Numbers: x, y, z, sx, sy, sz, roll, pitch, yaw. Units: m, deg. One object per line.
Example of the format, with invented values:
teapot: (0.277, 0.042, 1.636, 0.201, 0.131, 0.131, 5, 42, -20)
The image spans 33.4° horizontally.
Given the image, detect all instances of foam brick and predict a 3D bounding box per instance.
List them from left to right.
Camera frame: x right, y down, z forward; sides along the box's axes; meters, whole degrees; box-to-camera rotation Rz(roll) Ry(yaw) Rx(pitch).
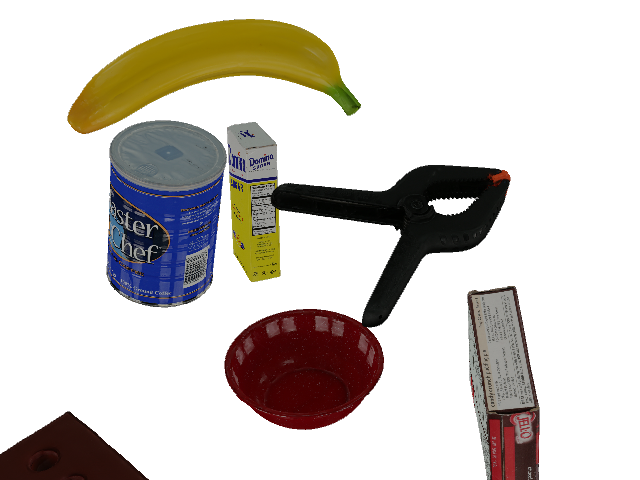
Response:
foam brick: (-0.108, 0.127, 0.482, 0.078, 0.051, 0.052, 29, 47, 36)

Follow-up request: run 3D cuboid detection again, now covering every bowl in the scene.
bowl: (-0.015, 0.141, 1.090, 0.162, 0.055, 0.162, -3, 36, 2)

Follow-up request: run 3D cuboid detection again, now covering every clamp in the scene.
clamp: (0.082, -0.010, 0.921, 0.209, 0.165, 0.036, -15, -38, -19)

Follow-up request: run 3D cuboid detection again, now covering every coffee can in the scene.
coffee can: (-0.143, -0.024, 0.980, 0.102, 0.140, 0.103, 6, 38, -5)

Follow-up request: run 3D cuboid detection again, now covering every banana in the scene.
banana: (-0.070, -0.112, 0.704, 0.197, 0.069, 0.037, -7, -20, -16)

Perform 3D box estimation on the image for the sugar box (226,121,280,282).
sugar box: (-0.083, -0.048, 1.312, 0.048, 0.176, 0.093, -11, 26, -16)

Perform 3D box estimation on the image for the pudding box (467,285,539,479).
pudding box: (0.127, 0.102, 0.740, 0.039, 0.090, 0.113, -6, 43, 3)
